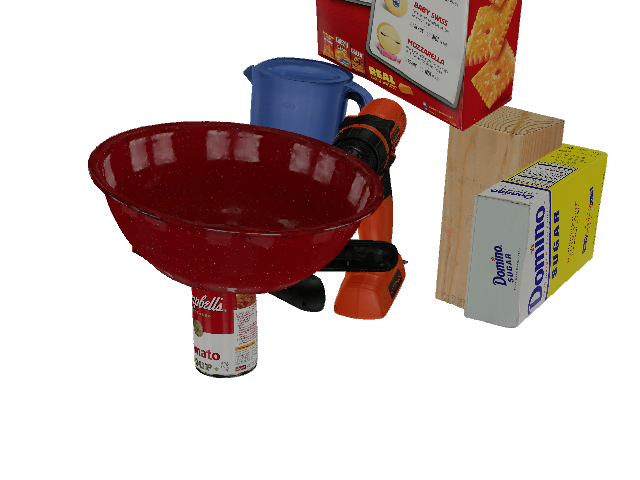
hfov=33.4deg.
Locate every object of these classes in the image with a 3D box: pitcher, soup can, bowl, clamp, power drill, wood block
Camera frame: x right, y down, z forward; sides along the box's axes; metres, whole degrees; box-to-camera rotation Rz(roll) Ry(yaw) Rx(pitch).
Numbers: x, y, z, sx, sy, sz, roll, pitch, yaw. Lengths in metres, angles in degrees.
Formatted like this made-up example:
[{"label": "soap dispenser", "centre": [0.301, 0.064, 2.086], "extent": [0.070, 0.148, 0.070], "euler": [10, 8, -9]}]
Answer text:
[{"label": "pitcher", "centre": [-0.026, -0.113, 1.417], "extent": [0.144, 0.243, 0.149], "euler": [-3, 24, -22]}, {"label": "soup can", "centre": [-0.100, 0.083, 1.112], "extent": [0.068, 0.102, 0.068], "euler": [0, 19, 0]}, {"label": "bowl", "centre": [-0.048, -0.015, 0.593], "extent": [0.162, 0.055, 0.162], "euler": [7, 24, -3]}, {"label": "clamp", "centre": [-0.058, 0.014, 0.821], "extent": [0.210, 0.036, 0.164], "euler": [8, 12, 15]}, {"label": "power drill", "centre": [0.043, -0.024, 1.000], "extent": [0.057, 0.188, 0.184], "euler": [8, 27, 16]}, {"label": "wood block", "centre": [0.191, -0.031, 1.144], "extent": [0.090, 0.206, 0.090], "euler": [20, 28, 38]}]

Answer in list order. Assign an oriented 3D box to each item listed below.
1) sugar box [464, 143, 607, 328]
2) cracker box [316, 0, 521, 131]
[{"label": "sugar box", "centre": [0.163, -0.008, 0.789], "extent": [0.048, 0.093, 0.175], "euler": [12, 23, 26]}, {"label": "cracker box", "centre": [0.073, -0.213, 0.808], "extent": [0.072, 0.214, 0.164], "euler": [-33, 50, -30]}]
